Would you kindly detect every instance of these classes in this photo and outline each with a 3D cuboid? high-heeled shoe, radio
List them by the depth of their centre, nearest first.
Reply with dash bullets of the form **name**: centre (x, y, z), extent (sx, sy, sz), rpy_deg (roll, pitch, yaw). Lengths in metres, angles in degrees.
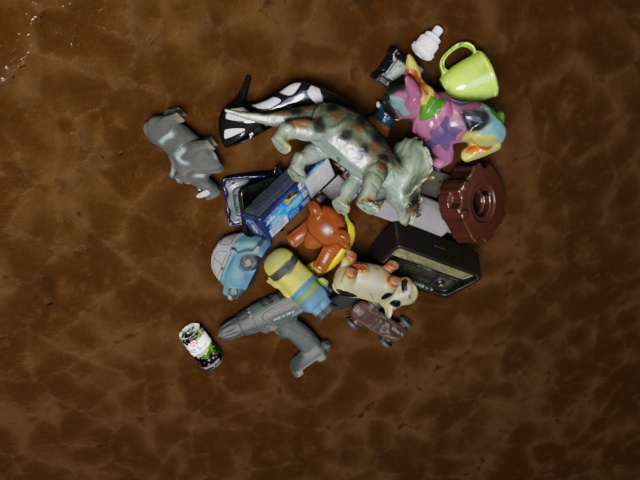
- **high-heeled shoe**: centre (-0.064, -0.221, 1.013), extent (0.249, 0.086, 0.145), rpy_deg (14, 91, 1)
- **radio**: centre (0.228, 0.050, 1.191), extent (0.229, 0.073, 0.131), rpy_deg (20, 142, -20)

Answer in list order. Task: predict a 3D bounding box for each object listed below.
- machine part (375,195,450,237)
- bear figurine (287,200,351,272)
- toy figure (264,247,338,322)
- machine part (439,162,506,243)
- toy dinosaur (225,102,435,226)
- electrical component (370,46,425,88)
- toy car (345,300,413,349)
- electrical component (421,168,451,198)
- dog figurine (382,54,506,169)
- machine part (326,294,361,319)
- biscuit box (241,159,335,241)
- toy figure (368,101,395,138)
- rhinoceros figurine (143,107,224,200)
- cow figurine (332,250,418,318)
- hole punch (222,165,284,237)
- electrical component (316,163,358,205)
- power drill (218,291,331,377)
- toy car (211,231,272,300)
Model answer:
- **machine part**: centre (0.197, -0.066, 1.157), extent (0.243, 0.079, 0.079), rpy_deg (19, 109, -19)
- **bear figurine**: centre (0.000, -0.007, 1.067), extent (0.120, 0.196, 0.132), rpy_deg (42, 97, 1)
- **toy figure**: centre (-0.040, 0.090, 1.135), extent (0.180, 0.089, 0.082), rpy_deg (46, 61, 10)
- **machine part**: centre (0.331, -0.080, 1.149), extent (0.179, 0.056, 0.179), rpy_deg (-2, 94, -40)
- **toy dinosaur**: centre (0.045, -0.170, 0.969), extent (0.405, 0.131, 0.192), rpy_deg (39, 67, -7)
- **electrical component**: centre (0.167, -0.315, 1.051), extent (0.119, 0.048, 0.074), rpy_deg (25, 107, -22)
- **toy car**: centre (0.145, 0.198, 1.264), extent (0.089, 0.053, 0.202), rpy_deg (-47, 129, 7)
- **electrical component**: centre (0.245, -0.127, 1.170), extent (0.094, 0.021, 0.063), rpy_deg (12, 111, -17)
- **dog figurine**: centre (0.227, -0.246, 0.998), extent (0.192, 0.108, 0.219), rpy_deg (-14, 136, 31)
- **machine part**: centre (0.065, 0.137, 1.245), extent (0.139, 0.039, 0.084), rpy_deg (-26, 126, -2)
- **biscuit box**: centre (-0.060, -0.090, 1.044), extent (0.203, 0.063, 0.059), rpy_deg (-46, 134, -23)
- **toy figure**: centre (0.101, -0.212, 1.081), extent (0.064, 0.058, 0.154), rpy_deg (33, 99, -29)
- **rhinoceros figurine**: centre (-0.249, -0.159, 1.019), extent (0.112, 0.073, 0.190), rpy_deg (-37, 116, 4)
- **cow figurine**: centre (0.120, 0.101, 1.141), extent (0.195, 0.085, 0.127), rpy_deg (13, 138, -18)
- **hole punch**: centre (-0.132, -0.079, 1.086), extent (0.116, 0.092, 0.142), rpy_deg (-22, 118, -35)
- **electrical component**: centre (0.038, -0.109, 1.116), extent (0.078, 0.045, 0.102), rpy_deg (38, 103, -15)
- **power drill**: centre (-0.088, 0.215, 1.231), extent (0.232, 0.086, 0.207), rpy_deg (-33, 109, 1)
- **toy car**: centre (-0.173, 0.040, 1.121), extent (0.103, 0.109, 0.161), rpy_deg (30, 118, 0)
